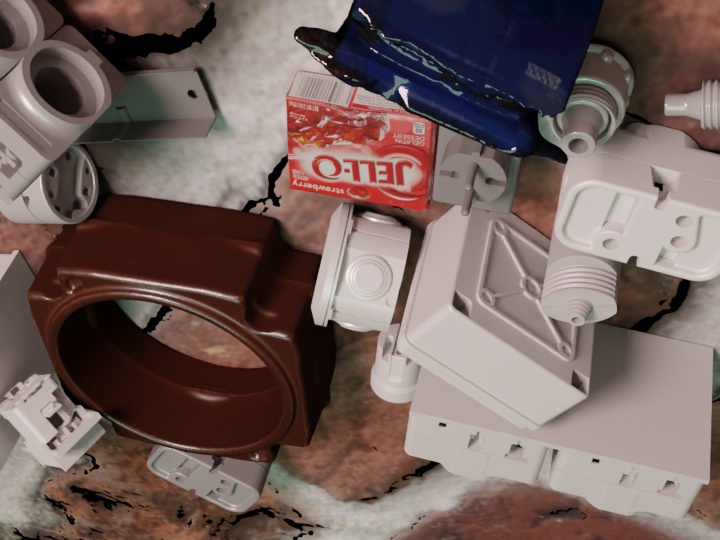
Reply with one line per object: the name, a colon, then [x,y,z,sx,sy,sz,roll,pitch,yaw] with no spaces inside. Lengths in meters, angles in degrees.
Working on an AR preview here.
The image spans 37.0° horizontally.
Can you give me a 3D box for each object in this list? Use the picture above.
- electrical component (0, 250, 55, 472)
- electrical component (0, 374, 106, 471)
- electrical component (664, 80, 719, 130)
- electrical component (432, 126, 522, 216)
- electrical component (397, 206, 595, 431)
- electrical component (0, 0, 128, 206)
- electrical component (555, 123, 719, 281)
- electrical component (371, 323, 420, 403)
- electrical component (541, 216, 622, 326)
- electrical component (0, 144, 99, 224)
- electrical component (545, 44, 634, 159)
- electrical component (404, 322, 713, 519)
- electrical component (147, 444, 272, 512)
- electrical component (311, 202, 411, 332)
electrical component: [-0.301,0.087,0.807,0.060,0.186,0.105,2,136,18]
electrical component: [-0.232,0.111,0.801,0.081,0.042,0.063,-9,122,53]
electrical component: [0.191,-0.086,0.559,0.061,0.035,0.035,3,137,20]
electrical component: [0.066,-0.063,0.597,0.047,0.075,0.083,11,139,8]
electrical component: [0.087,0.024,0.660,0.109,0.108,0.056,33,134,-16]
electrical component: [-0.217,-0.126,0.603,0.150,0.089,0.062,45,132,-16]
electrical component: [0.162,-0.041,0.599,0.095,0.059,0.053,15,139,3]
electrical component: [0.029,0.067,0.781,0.040,0.040,0.046,11,132,8]
electrical component: [0.133,0.000,0.637,0.043,0.081,0.043,10,138,9]
electrical component: [-0.212,-0.057,0.720,0.047,0.055,0.055,-2,135,27]
electrical component: [0.118,-0.085,0.565,0.048,0.062,0.048,10,138,9]
electrical component: [0.132,0.090,0.717,0.186,0.105,0.060,12,139,7]
electrical component: [-0.124,0.155,0.914,0.095,0.059,0.053,30,138,-13]
electrical component: [0.000,0.000,0.687,0.051,0.080,0.080,13,139,-2]
